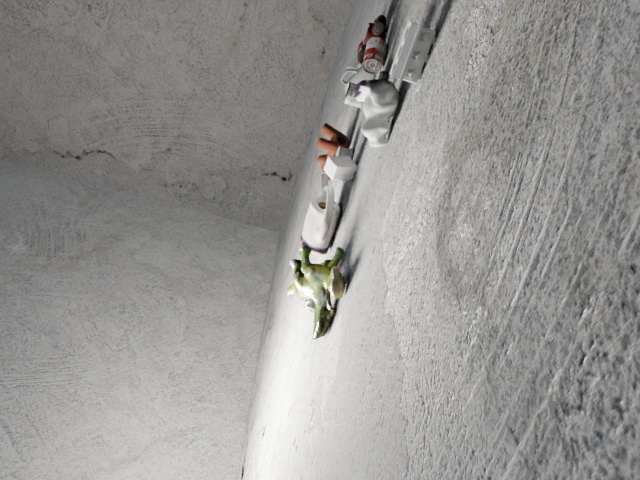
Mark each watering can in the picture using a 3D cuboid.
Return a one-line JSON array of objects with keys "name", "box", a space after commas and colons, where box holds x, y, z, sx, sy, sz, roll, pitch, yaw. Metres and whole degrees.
[{"name": "watering can", "box": [0.005, -0.088, 1.743, 0.354, 0.104, 0.221, -96, 21, -66]}]

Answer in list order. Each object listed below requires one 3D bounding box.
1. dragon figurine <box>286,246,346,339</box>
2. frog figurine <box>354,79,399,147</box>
[{"name": "dragon figurine", "box": [-0.020, 0.162, 1.460, 0.401, 0.122, 0.248, 124, 152, -51]}, {"name": "frog figurine", "box": [0.155, -0.323, 1.314, 0.160, 0.123, 0.136, 69, 157, 4]}]
